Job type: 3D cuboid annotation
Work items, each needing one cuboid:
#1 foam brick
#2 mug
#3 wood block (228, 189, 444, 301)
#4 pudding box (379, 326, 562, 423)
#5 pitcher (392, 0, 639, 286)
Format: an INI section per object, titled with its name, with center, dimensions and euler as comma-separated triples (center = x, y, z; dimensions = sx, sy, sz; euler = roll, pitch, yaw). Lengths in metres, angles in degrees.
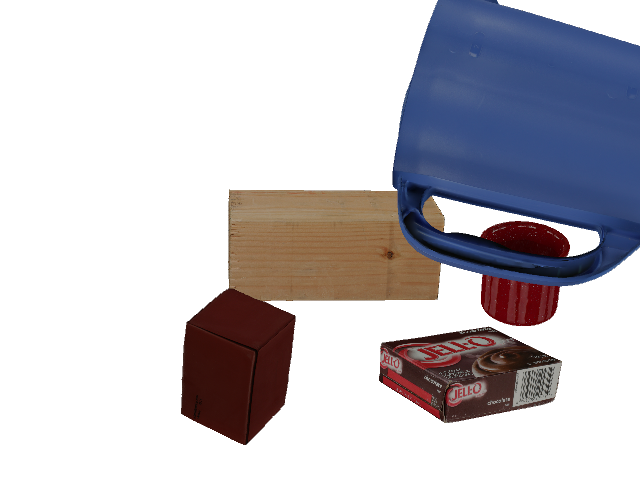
[foam brick]
center = -0.054, 0.080, 0.688
dimensions = 0.053, 0.078, 0.051
euler = 22, 34, 21
[mug]
center = 0.210, 0.031, 1.138
dimensions = 0.093, 0.081, 0.117
euler = -6, 30, -8
[wood block]
center = 0.011, 0.004, 1.068
dimensions = 0.206, 0.091, 0.090
euler = 0, 20, -6
[pudding box]
center = 0.115, 0.102, 0.833
dimensions = 0.113, 0.039, 0.090
euler = -3, 16, -30
[pitcher]
center = 0.169, -0.056, 0.669
dimensions = 0.243, 0.149, 0.144
euler = 16, 31, 9
